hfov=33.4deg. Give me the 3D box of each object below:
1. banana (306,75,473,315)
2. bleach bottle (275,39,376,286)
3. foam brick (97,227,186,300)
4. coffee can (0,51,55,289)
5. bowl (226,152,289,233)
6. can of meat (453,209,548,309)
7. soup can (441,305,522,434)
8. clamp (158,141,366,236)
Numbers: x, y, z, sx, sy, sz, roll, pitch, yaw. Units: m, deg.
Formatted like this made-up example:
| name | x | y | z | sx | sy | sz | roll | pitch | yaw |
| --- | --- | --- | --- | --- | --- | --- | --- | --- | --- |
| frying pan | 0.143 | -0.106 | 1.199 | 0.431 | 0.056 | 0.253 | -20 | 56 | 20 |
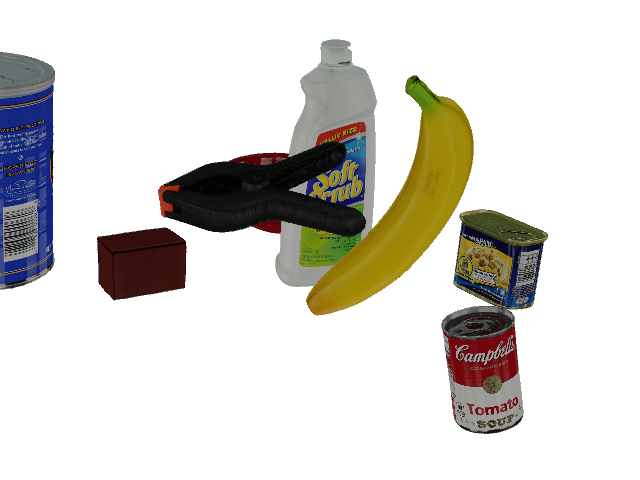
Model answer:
| name | x | y | z | sx | sy | sz | roll | pitch | yaw |
| --- | --- | --- | --- | --- | --- | --- | --- | --- | --- |
| banana | 0.052 | -0.022 | 0.701 | 0.069 | 0.198 | 0.037 | 14 | 36 | -13 |
| bleach bottle | 0.005 | -0.078 | 1.089 | 0.102 | 0.251 | 0.068 | -4 | 27 | -10 |
| foam brick | -0.180 | 0.022 | 1.074 | 0.078 | 0.051 | 0.053 | -9 | 21 | -27 |
| coffee can | -0.234 | -0.050 | 0.729 | 0.103 | 0.140 | 0.103 | 5 | 22 | -2 |
| bowl | -0.047 | -0.052 | 1.286 | 0.162 | 0.055 | 0.162 | 4 | 26 | -2 |
| can of meat | 0.198 | 0.021 | 1.188 | 0.057 | 0.084 | 0.102 | -10 | 25 | -36 |
| soup can | 0.153 | 0.122 | 1.006 | 0.068 | 0.102 | 0.068 | -8 | 19 | 3 |
| clamp | -0.048 | -0.046 | 0.902 | 0.171 | 0.039 | 0.120 | 2 | 32 | 0 |
